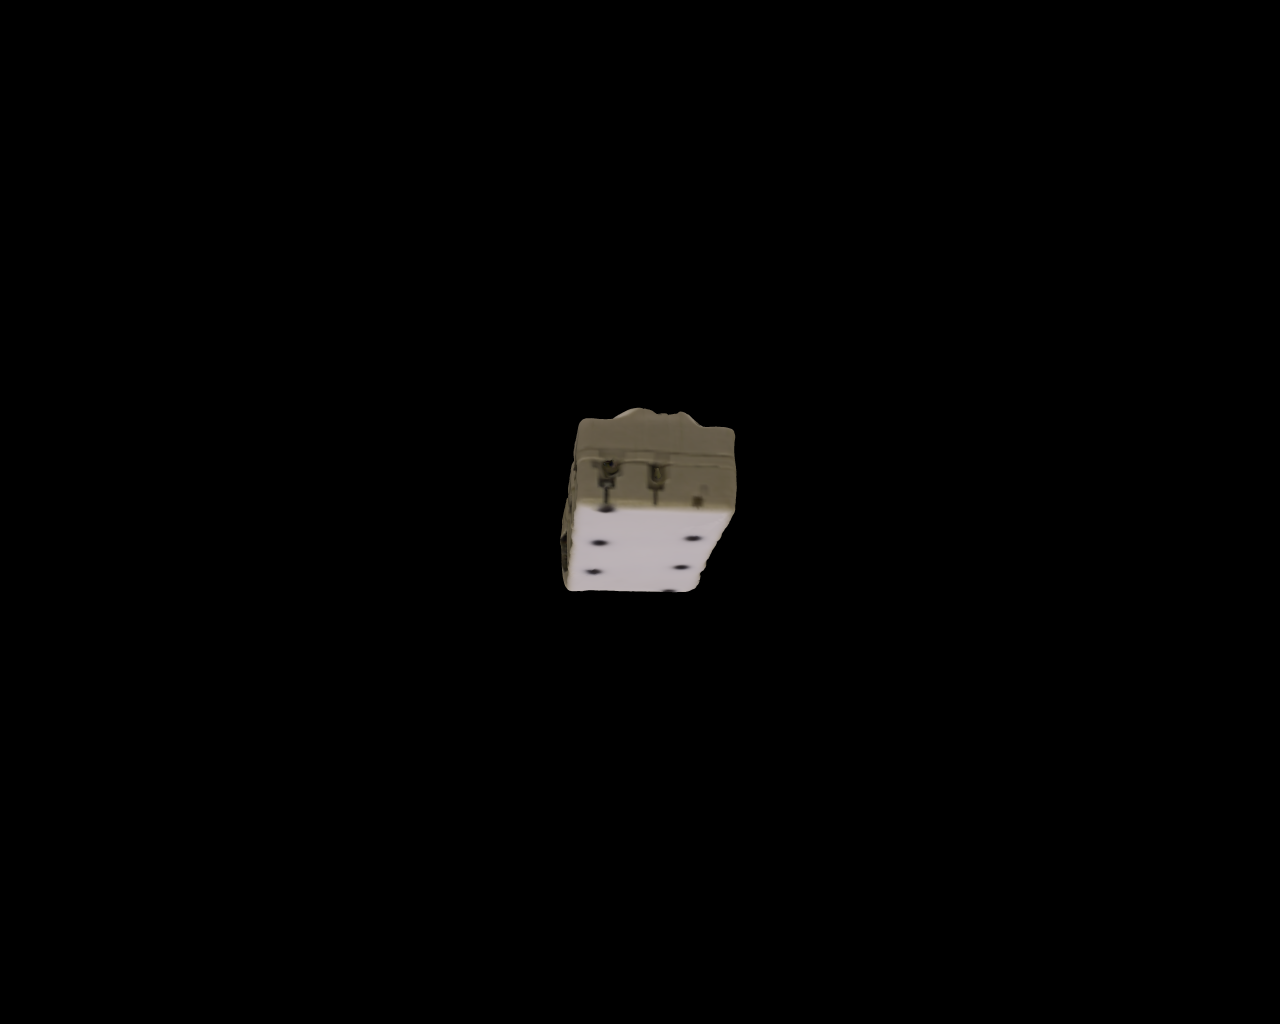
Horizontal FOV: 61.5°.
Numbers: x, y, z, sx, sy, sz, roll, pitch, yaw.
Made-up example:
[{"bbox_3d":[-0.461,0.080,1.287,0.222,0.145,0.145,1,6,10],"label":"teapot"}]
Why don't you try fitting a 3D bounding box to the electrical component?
[{"bbox_3d":[0.001,-0.003,0.650,0.089,0.062,0.150,3,-22,-7],"label":"electrical component"}]
